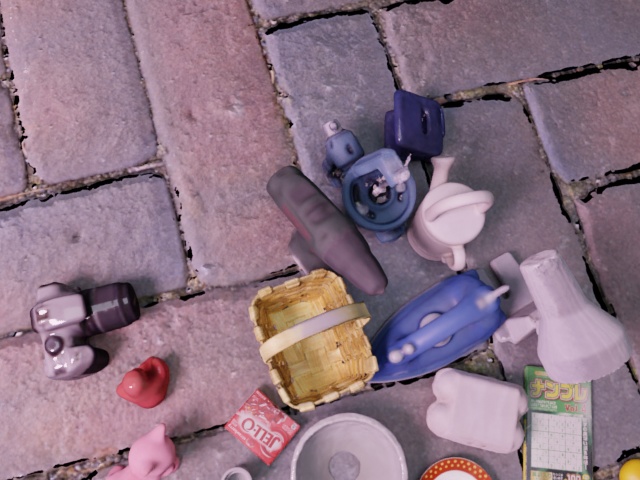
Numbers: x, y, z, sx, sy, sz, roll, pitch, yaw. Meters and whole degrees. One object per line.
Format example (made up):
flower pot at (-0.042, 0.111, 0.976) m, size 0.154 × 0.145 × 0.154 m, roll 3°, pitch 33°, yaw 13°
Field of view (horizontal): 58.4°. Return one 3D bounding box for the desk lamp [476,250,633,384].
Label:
desk lamp at (0.326, 0.105, 0.842) m, size 0.118 × 0.213 × 0.203 m, roll -30°, pitch 79°, yaw -11°

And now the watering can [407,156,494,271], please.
watering can at (0.198, -0.044, 0.882) m, size 0.101 × 0.194 × 0.173 m, roll -28°, pitch 79°, yaw -11°

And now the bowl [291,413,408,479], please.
bowl at (0.040, 0.337, 0.831) m, size 0.167 × 0.074 × 0.167 m, roll 1°, pitch 75°, yaw -4°

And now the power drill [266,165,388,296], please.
power drill at (0.008, 0.003, 0.848) m, size 0.076 × 0.208 × 0.229 m, roll -38°, pitch 81°, yaw -12°

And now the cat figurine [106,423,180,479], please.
cat figurine at (-0.246, 0.316, 0.793) m, size 0.128 × 0.117 × 0.067 m, roll -43°, pitch 82°, yaw -13°

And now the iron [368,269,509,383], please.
iron at (0.168, 0.140, 0.858) m, size 0.258 × 0.141 × 0.118 m, roll -31°, pitch 79°, yaw -11°

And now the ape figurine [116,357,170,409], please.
ape figurine at (-0.260, 0.209, 0.834) m, size 0.078 × 0.092 × 0.076 m, roll -16°, pitch 77°, yaw -8°

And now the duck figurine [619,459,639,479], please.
duck figurine at (0.510, 0.379, 0.850) m, size 0.077 × 0.086 × 0.104 m, roll -37°, pitch 81°, yaw -12°

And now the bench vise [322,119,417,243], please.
bench vise at (0.065, -0.101, 0.874) m, size 0.207 × 0.219 × 0.121 m, roll 39°, pitch 76°, yaw 6°

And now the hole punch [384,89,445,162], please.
hole punch at (0.165, -0.195, 0.973) m, size 0.101 × 0.091 × 0.109 m, roll 1°, pitch 75°, yaw -4°

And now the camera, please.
camera at (-0.340, 0.122, 0.846) m, size 0.137 × 0.101 × 0.143 m, roll -15°, pitch 77°, yaw -8°

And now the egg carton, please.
egg carton at (0.239, 0.260, 0.869) m, size 0.150 × 0.069 × 0.107 m, roll 13°, pitch 75°, yaw -1°
